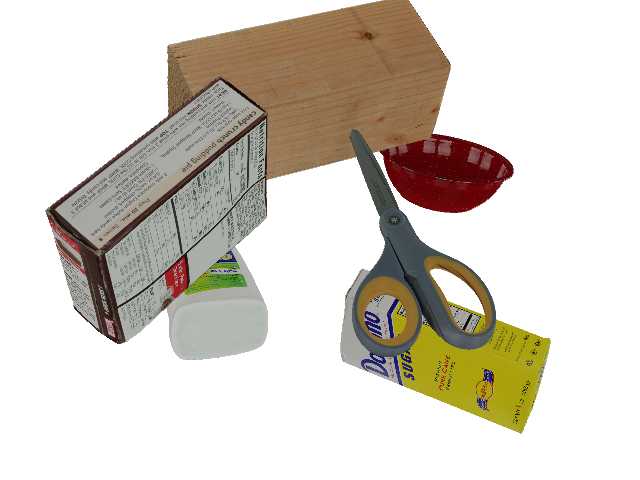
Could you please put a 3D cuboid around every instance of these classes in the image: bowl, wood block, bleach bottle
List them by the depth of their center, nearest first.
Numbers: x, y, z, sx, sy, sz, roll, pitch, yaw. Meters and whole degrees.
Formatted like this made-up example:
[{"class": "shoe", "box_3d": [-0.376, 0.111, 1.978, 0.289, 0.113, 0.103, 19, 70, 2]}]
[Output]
[{"class": "wood block", "box_3d": [-0.012, -0.119, 0.865, 0.205, 0.091, 0.090, -15, -33, -18]}, {"class": "bleach bottle", "box_3d": [-0.132, 0.035, 1.151, 0.102, 0.068, 0.251, -6, 26, -16]}, {"class": "bowl", "box_3d": [0.142, -0.076, 1.257, 0.162, 0.055, 0.162, 8, 24, -4]}]

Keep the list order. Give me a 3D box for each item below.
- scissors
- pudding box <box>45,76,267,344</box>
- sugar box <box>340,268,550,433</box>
[{"class": "scissors", "box_3d": [0.036, 0.003, 0.697, 0.096, 0.016, 0.202, -25, 52, -18]}, {"class": "pudding box", "box_3d": [-0.074, -0.013, 0.521, 0.039, 0.113, 0.090, 35, -28, 19]}, {"class": "sugar box", "box_3d": [0.105, 0.097, 0.929, 0.176, 0.093, 0.048, 18, 48, 15]}]
